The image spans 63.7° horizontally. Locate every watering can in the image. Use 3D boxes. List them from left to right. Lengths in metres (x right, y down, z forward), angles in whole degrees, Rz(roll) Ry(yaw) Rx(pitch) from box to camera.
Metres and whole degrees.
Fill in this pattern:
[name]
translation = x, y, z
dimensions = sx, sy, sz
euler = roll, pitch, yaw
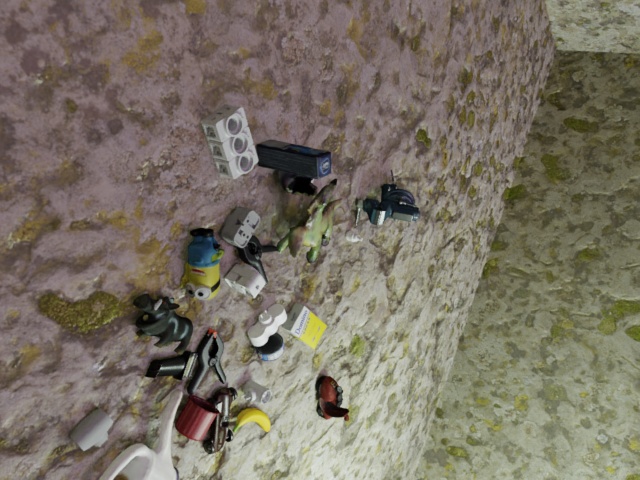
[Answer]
[watering can]
translation = -0.406, 0.547, 1.230
dimensions = 0.353, 0.104, 0.219
euler = -53, 142, -27

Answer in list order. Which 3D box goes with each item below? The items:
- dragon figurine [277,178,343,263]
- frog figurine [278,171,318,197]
[dragon figurine]
translation = 0.004, -0.073, 1.458
dimensions = 0.419, 0.122, 0.237
euler = -55, 177, -42
[frog figurine]
translation = -0.055, -0.207, 1.446
dimensions = 0.135, 0.122, 0.163
euler = 49, 28, -42
